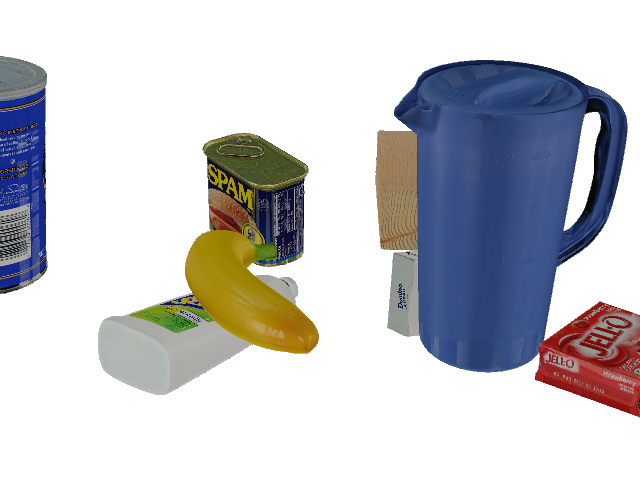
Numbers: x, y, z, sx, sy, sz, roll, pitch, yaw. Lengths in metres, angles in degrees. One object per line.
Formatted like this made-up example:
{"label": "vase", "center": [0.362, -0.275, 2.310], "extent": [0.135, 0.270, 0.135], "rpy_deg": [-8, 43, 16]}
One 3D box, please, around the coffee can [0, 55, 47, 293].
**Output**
{"label": "coffee can", "center": [-0.237, -0.046, 0.722], "extent": [0.103, 0.140, 0.103], "rpy_deg": [5, 22, -2]}

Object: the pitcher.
{"label": "pitcher", "center": [0.150, -0.019, 0.877], "extent": [0.149, 0.243, 0.144], "rpy_deg": [17, 32, 30]}

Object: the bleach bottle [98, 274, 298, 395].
{"label": "bleach bottle", "center": [-0.115, 0.086, 1.151], "extent": [0.103, 0.068, 0.250], "rpy_deg": [17, 25, 31]}

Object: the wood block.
{"label": "wood block", "center": [0.125, -0.073, 1.473], "extent": [0.091, 0.090, 0.206], "rpy_deg": [1, 28, 0]}

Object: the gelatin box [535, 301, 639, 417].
{"label": "gelatin box", "center": [0.193, 0.075, 0.693], "extent": [0.073, 0.030, 0.089], "rpy_deg": [19, 27, 36]}

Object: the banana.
{"label": "banana", "center": [-0.050, 0.025, 0.673], "extent": [0.069, 0.037, 0.198], "rpy_deg": [-3, 17, -9]}

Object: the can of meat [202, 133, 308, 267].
{"label": "can of meat", "center": [-0.057, -0.035, 0.928], "extent": [0.057, 0.084, 0.102], "rpy_deg": [-21, 37, -32]}

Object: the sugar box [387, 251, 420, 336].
{"label": "sugar box", "center": [0.164, 0.058, 1.250], "extent": [0.175, 0.093, 0.048], "rpy_deg": [-4, 14, -32]}
